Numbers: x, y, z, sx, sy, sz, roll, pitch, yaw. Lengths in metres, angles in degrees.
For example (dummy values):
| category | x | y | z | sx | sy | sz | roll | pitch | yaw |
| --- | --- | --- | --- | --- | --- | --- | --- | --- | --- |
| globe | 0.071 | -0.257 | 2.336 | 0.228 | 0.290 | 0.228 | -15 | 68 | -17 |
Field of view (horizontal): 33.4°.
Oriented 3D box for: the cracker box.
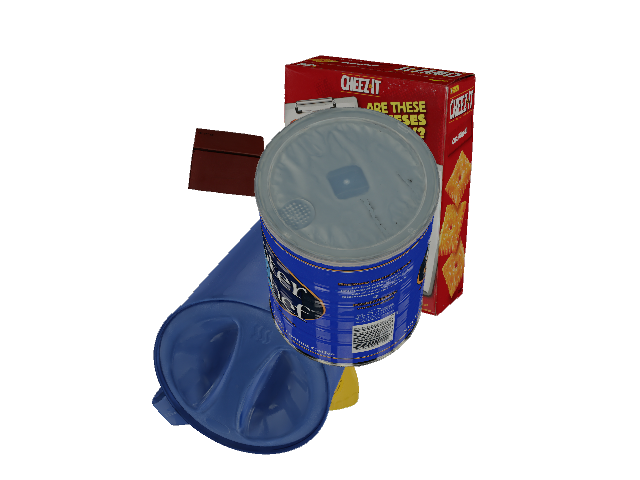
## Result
| category | x | y | z | sx | sy | sz | roll | pitch | yaw |
| --- | --- | --- | --- | --- | --- | --- | --- | --- | --- |
| cracker box | 0.052 | -0.054 | 0.984 | 0.164 | 0.214 | 0.072 | 12 | 24 | 28 |

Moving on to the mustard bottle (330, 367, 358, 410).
| category | x | y | z | sx | sy | sz | roll | pitch | yaw |
| --- | --- | --- | --- | --- | --- | --- | --- | --- | --- |
| mustard bottle | 0.003 | 0.131 | 1.424 | 0.096 | 0.192 | 0.058 | -2 | 18 | -6 |

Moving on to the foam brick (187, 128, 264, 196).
| category | x | y | z | sx | sy | sz | roll | pitch | yaw |
| --- | --- | --- | --- | --- | --- | --- | --- | --- | --- |
| foam brick | -0.103 | -0.086 | 1.169 | 0.078 | 0.051 | 0.053 | 7 | 29 | -6 |

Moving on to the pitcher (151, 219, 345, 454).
| category | x | y | z | sx | sy | sz | roll | pitch | yaw |
| --- | --- | --- | --- | --- | --- | --- | --- | --- | --- |
| pitcher | -0.031 | 0.049 | 0.848 | 0.149 | 0.145 | 0.242 | 12 | 31 | 13 |

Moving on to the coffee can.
| category | x | y | z | sx | sy | sz | roll | pitch | yaw |
| --- | --- | --- | --- | --- | --- | --- | --- | --- | --- |
| coffee can | 0.016 | 0.002 | 0.646 | 0.103 | 0.103 | 0.140 | 0 | -30 | 1 |
